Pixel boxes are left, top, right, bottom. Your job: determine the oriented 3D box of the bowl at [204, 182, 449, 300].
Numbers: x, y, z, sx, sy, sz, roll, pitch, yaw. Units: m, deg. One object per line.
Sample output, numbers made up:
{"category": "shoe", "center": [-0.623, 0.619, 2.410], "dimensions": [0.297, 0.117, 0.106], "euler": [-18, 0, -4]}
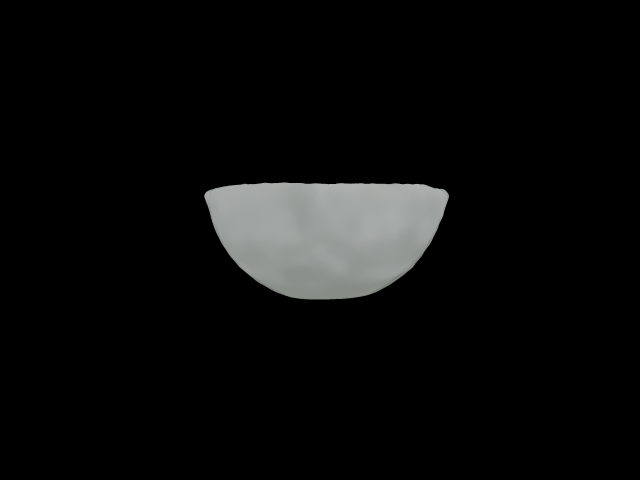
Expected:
{"category": "bowl", "center": [0.004, 0.001, 0.400], "dimensions": [0.167, 0.075, 0.167], "euler": [0, 2, 0]}
